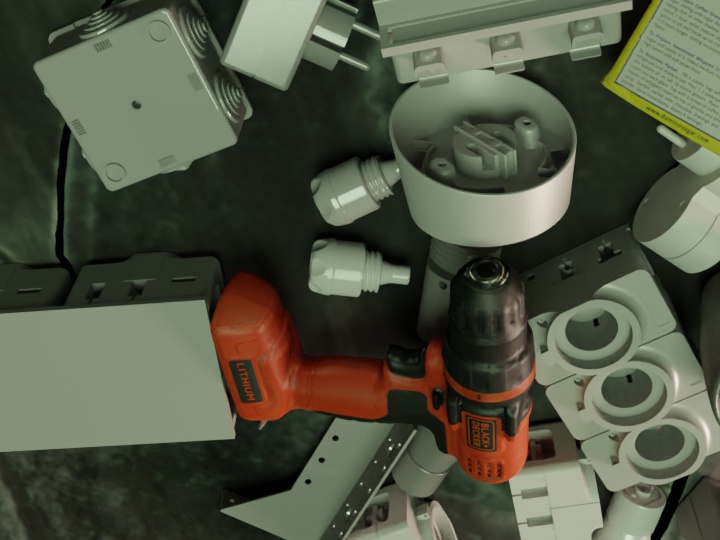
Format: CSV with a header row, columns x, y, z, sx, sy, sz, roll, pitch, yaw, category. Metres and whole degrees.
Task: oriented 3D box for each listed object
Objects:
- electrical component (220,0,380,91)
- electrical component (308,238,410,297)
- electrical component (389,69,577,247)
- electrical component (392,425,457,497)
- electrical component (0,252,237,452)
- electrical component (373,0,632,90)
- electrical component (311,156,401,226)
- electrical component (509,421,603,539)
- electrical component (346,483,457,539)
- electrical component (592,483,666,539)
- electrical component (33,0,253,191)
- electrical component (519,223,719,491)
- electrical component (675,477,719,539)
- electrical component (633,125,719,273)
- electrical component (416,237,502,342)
x,y,z,sx,sy,sz,roll,pitch,yaw,category
-0.025,-0.131,0.574,0.077,0.047,0.065,22,120,-11,electrical component
0.000,0.000,0.661,0.061,0.035,0.035,6,122,-5,electrical component
0.068,-0.060,0.586,0.099,0.099,0.064,-5,128,6,electrical component
0.049,0.123,0.731,0.044,0.044,0.065,21,125,-10,electrical component
-0.176,0.053,0.686,0.186,0.060,0.105,-4,121,5,electrical component
0.071,-0.139,0.553,0.121,0.078,0.063,-9,143,8,electrical component
0.004,-0.051,0.629,0.061,0.035,0.035,-24,118,13,electrical component
0.134,0.153,0.739,0.056,0.050,0.089,-10,121,9,electrical component
0.036,0.201,0.773,0.056,0.050,0.089,-23,118,16,electrical component
0.190,0.179,0.760,0.044,0.044,0.065,11,117,-4,electrical component
-0.119,-0.100,0.596,0.100,0.048,0.099,-19,119,14,electrical component
0.164,0.061,0.674,0.089,0.061,0.150,-27,117,18,electrical component
0.263,0.171,0.736,0.047,0.065,0.076,24,119,-11,electrical component
0.200,-0.067,0.599,0.074,0.052,0.138,31,118,-16,electrical component
0.061,0.005,0.656,0.043,0.043,0.081,6,122,-1,electrical component
